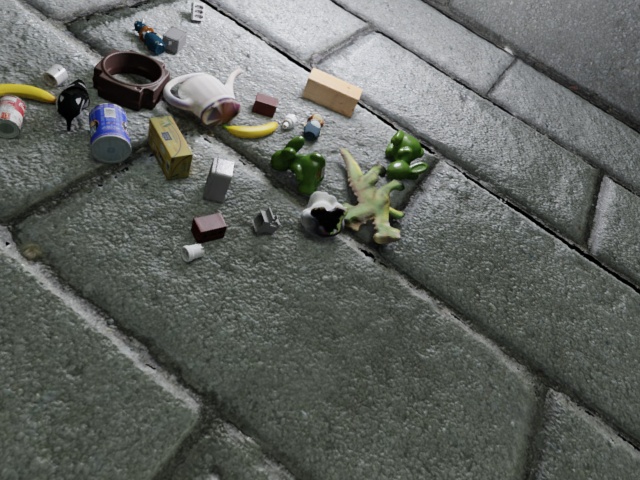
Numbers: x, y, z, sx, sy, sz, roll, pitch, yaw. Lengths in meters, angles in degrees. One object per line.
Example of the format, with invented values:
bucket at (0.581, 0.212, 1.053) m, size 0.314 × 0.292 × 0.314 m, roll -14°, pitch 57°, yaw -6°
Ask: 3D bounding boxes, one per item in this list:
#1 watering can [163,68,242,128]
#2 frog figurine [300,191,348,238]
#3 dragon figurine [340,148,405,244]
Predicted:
watering can at (-0.344, -0.488, 1.715) m, size 0.352 × 0.101 × 0.227 m, roll -29°, pitch 67°, yaw -39°
frog figurine at (0.005, -0.076, 1.519) m, size 0.138 × 0.121 × 0.161 m, roll -22°, pitch 22°, yaw -11°
dragon figurine at (0.120, -0.131, 1.616) m, size 0.245 × 0.119 × 0.416 m, roll -28°, pitch 56°, yaw -30°
